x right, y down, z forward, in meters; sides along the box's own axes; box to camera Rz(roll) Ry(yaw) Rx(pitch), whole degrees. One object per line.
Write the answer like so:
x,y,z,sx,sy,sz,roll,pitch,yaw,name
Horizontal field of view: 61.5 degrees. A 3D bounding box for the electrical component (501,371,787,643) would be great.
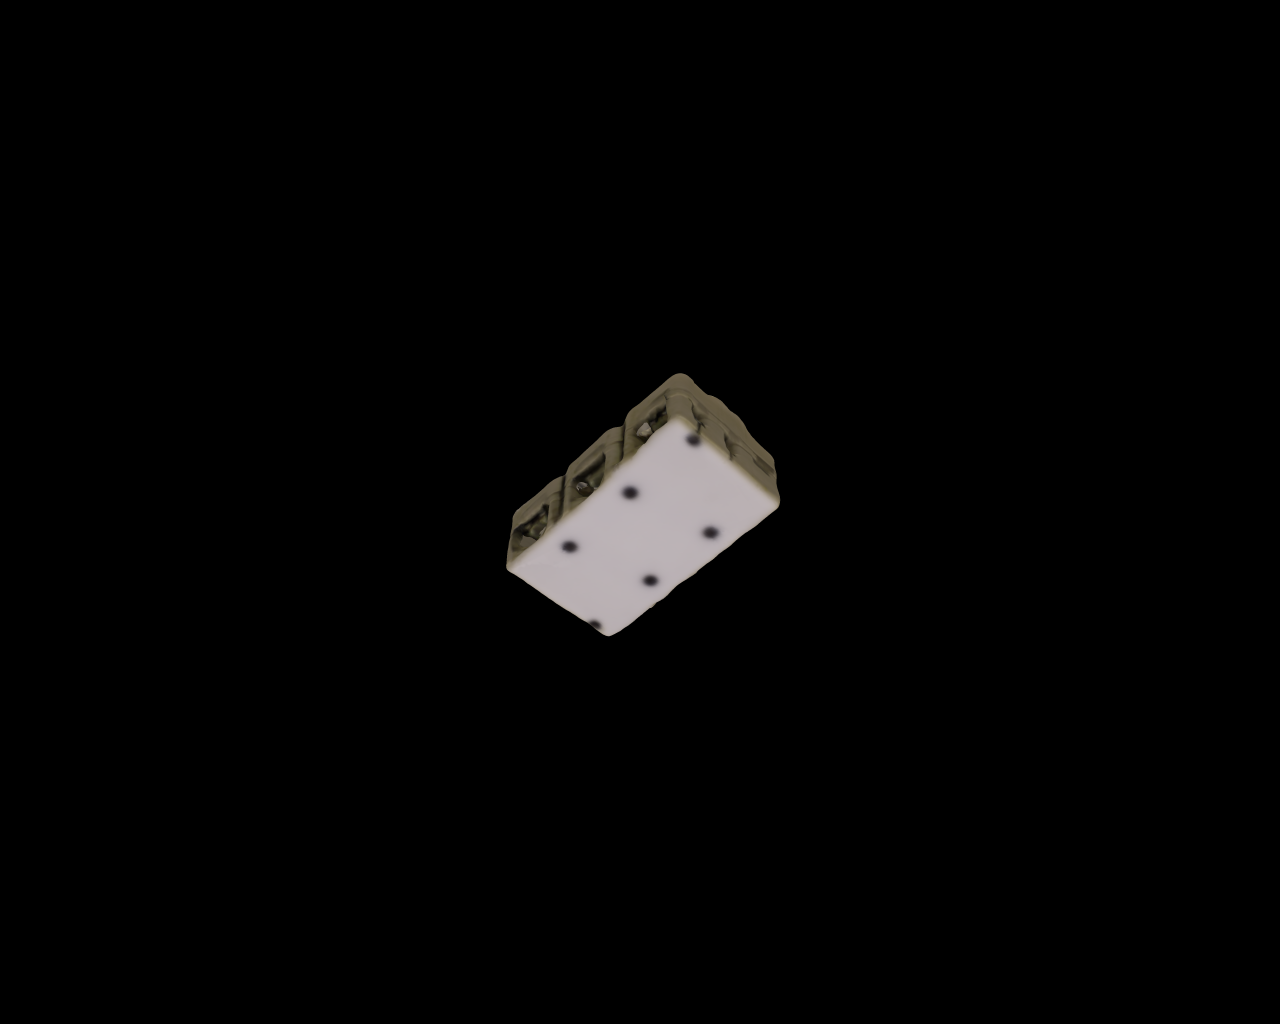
0.001,-0.003,0.650,0.089,0.062,0.150,39,-62,-25,electrical component
